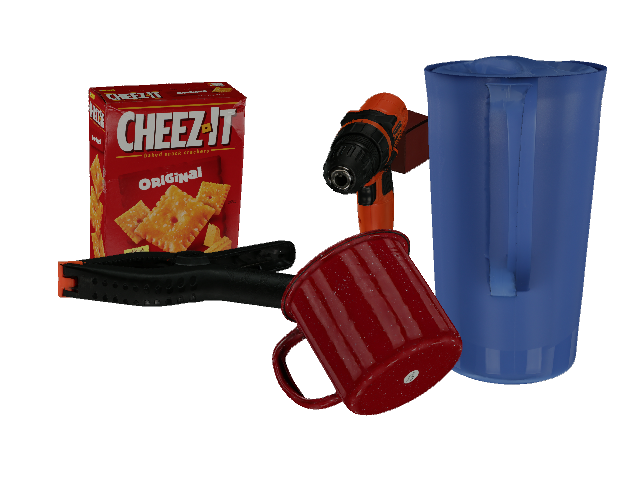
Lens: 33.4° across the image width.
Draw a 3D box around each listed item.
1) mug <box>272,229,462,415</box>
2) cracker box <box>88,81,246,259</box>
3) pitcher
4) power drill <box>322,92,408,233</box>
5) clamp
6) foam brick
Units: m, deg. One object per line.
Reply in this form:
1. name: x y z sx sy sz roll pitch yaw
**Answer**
1. mug: 0.024 0.060 0.659 0.117 0.081 0.093 -33 -28 3
2. cracker box: -0.172 -0.063 1.196 0.163 0.214 0.072 -7 26 -27
3. pitcher: 0.143 -0.016 0.810 0.149 0.243 0.145 -11 17 -32
4. power drill: 0.044 -0.029 1.000 0.057 0.188 0.184 8 28 16
5. clamp: -0.092 0.030 0.820 0.209 0.036 0.165 -2 11 -21
6. foam brick: 0.078 -0.115 1.187 0.078 0.053 0.051 21 37 35
